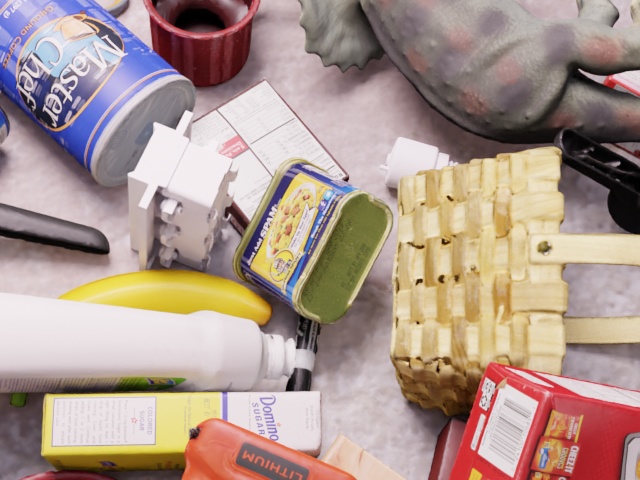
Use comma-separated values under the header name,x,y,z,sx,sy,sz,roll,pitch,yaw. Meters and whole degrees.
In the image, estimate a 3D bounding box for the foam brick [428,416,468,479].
name,x,y,z,sx,sy,sz,roll,pitch,yaw
foam brick,0.118,0.163,0.741,0.078,0.053,0.051,16,65,2

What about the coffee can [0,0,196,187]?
name,x,y,z,sx,sy,sz,roll,pitch,yaw
coffee can,-0.179,-0.123,0.811,0.140,0.103,0.102,41,68,13

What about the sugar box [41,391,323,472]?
name,x,y,z,sx,sy,sz,roll,pitch,yaw
sugar box,-0.089,0.129,0.710,0.176,0.093,0.048,2,71,-5

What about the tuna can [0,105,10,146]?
name,x,y,z,sx,sy,sz,roll,pitch,yaw
tuna can,-0.276,-0.094,0.796,0.086,0.086,0.033,27,64,6

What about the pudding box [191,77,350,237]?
name,x,y,z,sx,sy,sz,roll,pitch,yaw
pudding box,-0.046,-0.059,0.832,0.090,0.039,0.113,-33,75,-20

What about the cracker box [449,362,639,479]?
name,x,y,z,sx,sy,sz,roll,pitch,yaw
cracker box,0.177,0.174,0.657,0.213,0.072,0.164,14,96,-27

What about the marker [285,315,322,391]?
name,x,y,z,sx,sy,sz,roll,pitch,yaw
marker,-0.008,0.067,0.789,0.020,0.020,0.121,11,65,-1

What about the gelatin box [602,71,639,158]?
name,x,y,z,sx,sy,sz,roll,pitch,yaw
gelatin box,0.266,-0.101,0.865,0.089,0.073,0.030,30,66,8

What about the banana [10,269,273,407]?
name,x,y,z,sx,sy,sz,roll,pitch,yaw
banana,-0.135,0.057,0.773,0.197,0.037,0.069,-18,92,-11

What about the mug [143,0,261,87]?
name,x,y,z,sx,sy,sz,roll,pitch,yaw
mug,-0.087,-0.184,0.860,0.093,0.081,0.117,42,68,13

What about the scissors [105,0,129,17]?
name,x,y,z,sx,sy,sz,roll,pitch,yaw
scissors,-0.247,-0.199,0.886,0.201,0.016,0.096,-30,72,-18

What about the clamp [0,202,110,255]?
name,x,y,z,sx,sy,sz,roll,pitch,yaw
clamp,-0.267,-0.018,0.771,0.164,0.036,0.210,-36,89,-23

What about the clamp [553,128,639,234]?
name,x,y,z,sx,sy,sz,roll,pitch,yaw
clamp,0.240,-0.041,0.796,0.120,0.171,0.039,7,64,21

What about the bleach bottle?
name,x,y,z,sx,sy,sz,roll,pitch,yaw
bleach bottle,-0.142,0.073,0.710,0.250,0.103,0.068,5,75,-17

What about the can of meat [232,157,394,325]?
name,x,y,z,sx,sy,sz,roll,pitch,yaw
can of meat,-0.005,0.001,0.762,0.084,0.057,0.102,29,93,51

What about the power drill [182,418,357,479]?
name,x,y,z,sx,sy,sz,roll,pitch,yaw
power drill,-0.045,0.209,0.598,0.184,0.057,0.187,23,65,5

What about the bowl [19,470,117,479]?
name,x,y,z,sx,sy,sz,roll,pitch,yaw
bowl,-0.163,0.232,0.677,0.162,0.055,0.162,2,65,-5

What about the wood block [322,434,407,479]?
name,x,y,z,sx,sy,sz,roll,pitch,yaw
wood block,-0.013,0.239,0.671,0.091,0.090,0.206,33,66,9
